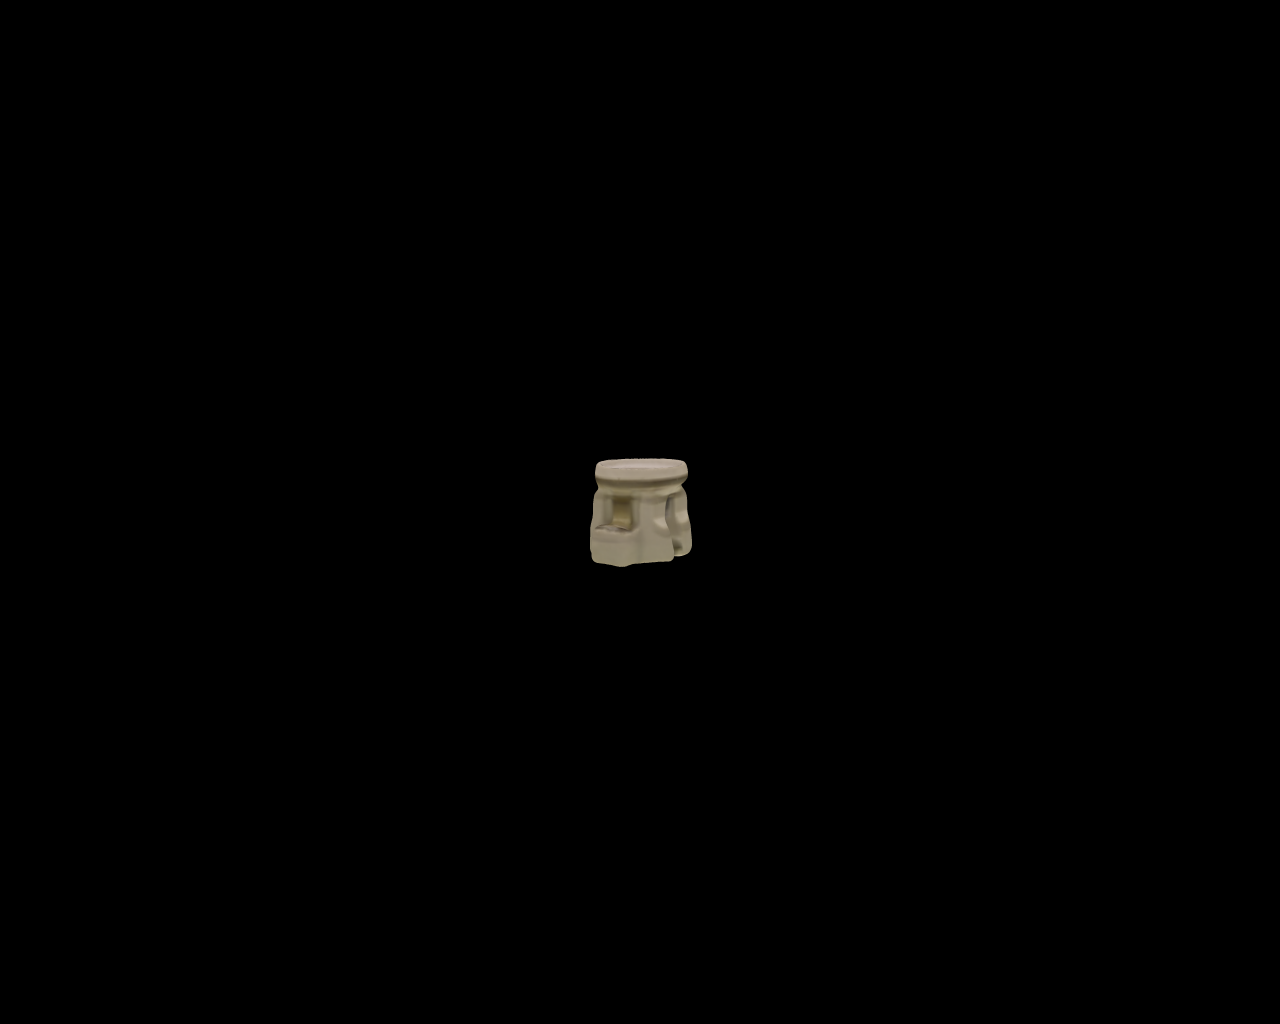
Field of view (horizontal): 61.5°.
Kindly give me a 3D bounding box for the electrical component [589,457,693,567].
[{"bbox_3d":[0.001,-0.003,0.650,0.058,0.057,0.078,6,11,31],"label":"electrical component"}]
